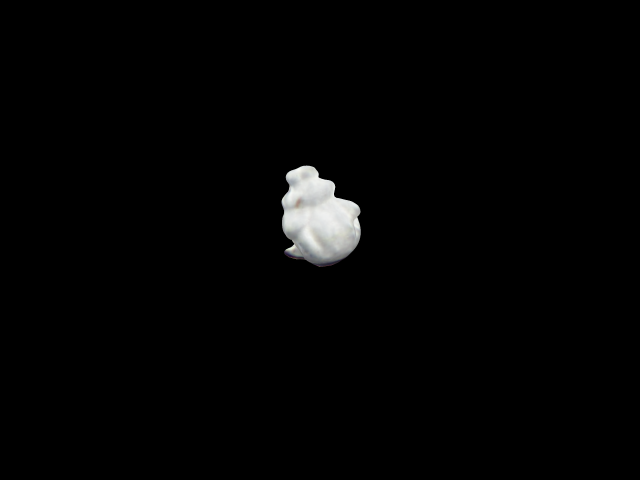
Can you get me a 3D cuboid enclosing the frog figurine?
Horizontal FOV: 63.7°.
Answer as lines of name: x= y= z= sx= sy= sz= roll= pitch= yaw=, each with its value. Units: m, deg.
frog figurine: x=0.003 y=-0.043 z=0.850 sx=0.138 sy=0.156 sz=0.125 roll=-10 pitch=31 yaw=-16
